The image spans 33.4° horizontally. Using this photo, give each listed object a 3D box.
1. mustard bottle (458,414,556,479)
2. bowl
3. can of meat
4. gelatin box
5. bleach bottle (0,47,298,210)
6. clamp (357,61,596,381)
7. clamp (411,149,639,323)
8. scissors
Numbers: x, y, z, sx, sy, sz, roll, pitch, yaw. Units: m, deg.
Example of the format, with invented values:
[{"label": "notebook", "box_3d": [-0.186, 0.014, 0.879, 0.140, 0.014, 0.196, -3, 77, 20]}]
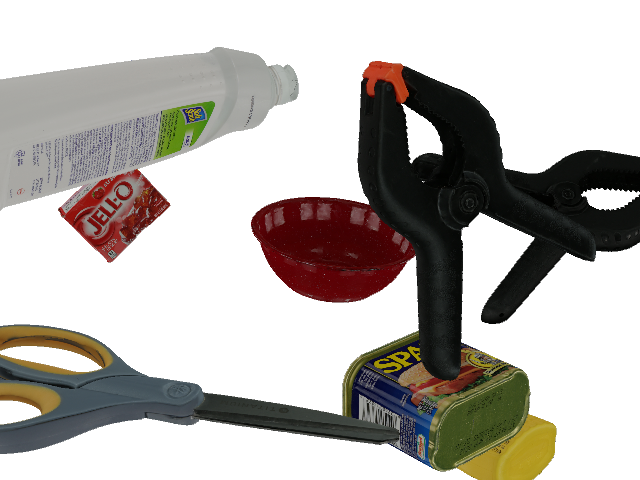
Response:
[{"label": "mustard bottle", "box_3d": [0.122, 0.176, 1.026, 0.192, 0.058, 0.096, 16, 24, 42]}, {"label": "bowl", "box_3d": [0.012, 0.014, 1.015, 0.162, 0.055, 0.162, 6, 24, -3]}, {"label": "can of meat", "box_3d": [0.080, 0.106, 0.724, 0.101, 0.057, 0.084, -18, 27, -38]}, {"label": "gelatin box", "box_3d": [-0.212, -0.034, 1.099, 0.073, 0.089, 0.030, 49, -6, -29]}, {"label": "bleach bottle", "box_3d": [-0.135, -0.089, 0.788, 0.250, 0.068, 0.103, -15, -24, -24]}, {"label": "clamp", "box_3d": [0.065, -0.011, 0.557, 0.171, 0.120, 0.039, 48, -17, -22]}, {"label": "clamp", "box_3d": [0.189, -0.016, 0.834, 0.210, 0.164, 0.036, -8, -36, -6]}, {"label": "scissors", "box_3d": [-0.077, 0.076, 0.453, 0.202, 0.016, 0.096, 14, 29, 24]}]
